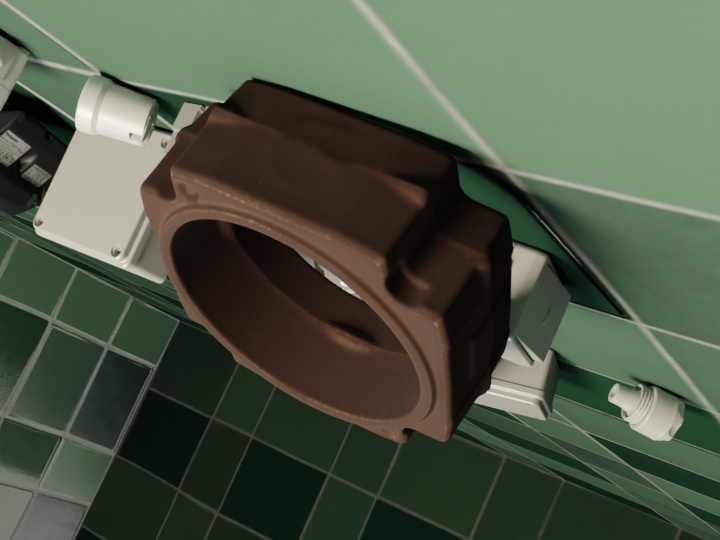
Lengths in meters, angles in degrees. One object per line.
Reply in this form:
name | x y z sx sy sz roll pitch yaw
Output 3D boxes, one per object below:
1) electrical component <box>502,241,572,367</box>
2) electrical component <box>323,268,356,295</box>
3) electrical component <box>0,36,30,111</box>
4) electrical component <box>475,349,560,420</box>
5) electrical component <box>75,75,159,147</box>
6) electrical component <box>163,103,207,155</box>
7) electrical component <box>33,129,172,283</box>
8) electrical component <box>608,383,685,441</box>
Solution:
electrical component | 0.095 0.019 0.698 0.061 0.061 0.096 21 170 23
electrical component | 0.000 0.000 0.903 0.048 0.048 0.062 21 177 20
electrical component | -0.285 -0.145 0.752 0.096 0.061 0.062 19 170 32
electrical component | 0.136 0.101 1.052 0.109 0.056 0.108 13 168 17
electrical component | -0.165 -0.107 0.732 0.046 0.040 0.040 18 171 -1
electrical component | -0.101 -0.074 0.700 0.066 0.055 0.048 16 168 42
electrical component | -0.185 -0.058 0.843 0.109 0.108 0.056 19 172 32
electrical component | 0.249 0.120 0.943 0.062 0.043 0.043 27 171 -6
